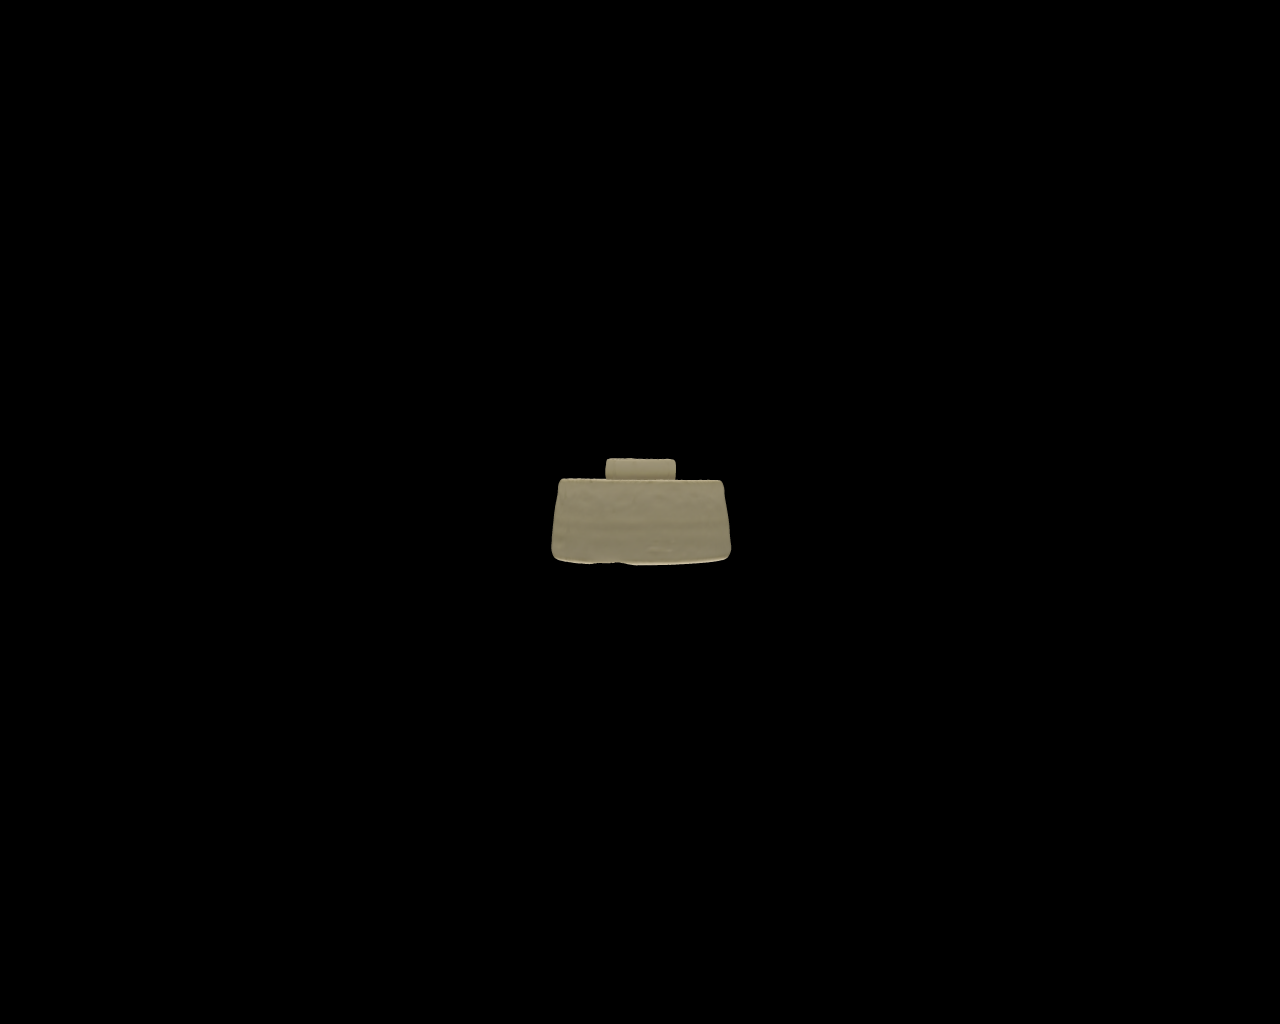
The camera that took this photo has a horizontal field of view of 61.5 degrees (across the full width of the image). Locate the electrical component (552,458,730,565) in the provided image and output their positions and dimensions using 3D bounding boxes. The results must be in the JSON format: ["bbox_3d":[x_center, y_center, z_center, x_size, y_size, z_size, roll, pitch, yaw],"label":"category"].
[{"bbox_3d":[0.001,-0.003,0.650,0.108,0.060,0.108,0,2,0],"label":"electrical component"}]
